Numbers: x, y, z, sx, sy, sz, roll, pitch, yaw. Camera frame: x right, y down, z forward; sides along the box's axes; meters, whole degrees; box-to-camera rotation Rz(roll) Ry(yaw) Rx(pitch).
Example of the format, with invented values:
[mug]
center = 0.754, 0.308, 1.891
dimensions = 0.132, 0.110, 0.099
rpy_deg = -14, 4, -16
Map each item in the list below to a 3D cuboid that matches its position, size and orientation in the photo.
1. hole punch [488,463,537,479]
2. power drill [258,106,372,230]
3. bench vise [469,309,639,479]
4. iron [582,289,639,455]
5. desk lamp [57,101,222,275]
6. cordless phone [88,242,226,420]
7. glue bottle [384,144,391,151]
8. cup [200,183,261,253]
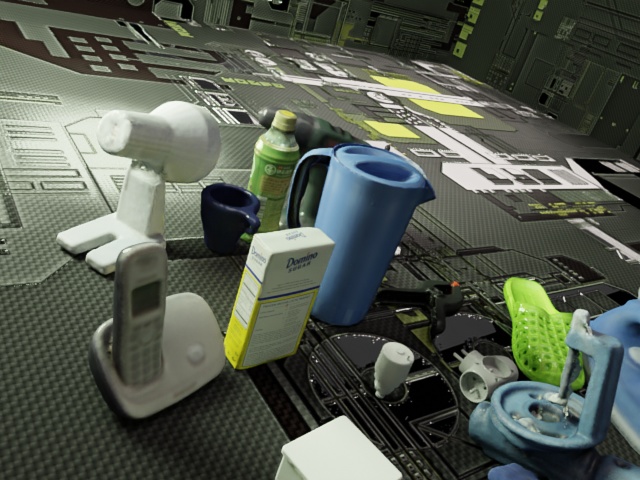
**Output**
[hole punch]
center = 0.211, 0.270, 0.564
dimensions = 0.101, 0.091, 0.108
rpy_deg = -11, 39, -43
[power drill]
center = -0.016, -0.114, 1.001
dimensions = 0.230, 0.208, 0.075
rpy_deg = 8, 29, -19
[bench vise]
center = 0.287, 0.192, 0.613
dimensions = 0.207, 0.220, 0.122
rpy_deg = 26, 29, 15
[iron]
center = 0.473, 0.181, 0.830
dimensions = 0.118, 0.141, 0.258
rpy_deg = 17, 28, -1
[desk lamp]
center = -0.247, -0.088, 0.809
dimensions = 0.117, 0.213, 0.204
rpy_deg = 27, 29, 17
[cordless phone]
center = -0.157, 0.079, 0.591
dimensions = 0.094, 0.185, 0.148
rpy_deg = 31, 30, 23
[glue bottle]
center = 0.103, -0.100, 1.085
dimensions = 0.037, 0.173, 0.078
rpy_deg = 29, 30, 21
[cup]
center = -0.137, -0.022, 0.884
dimensions = 0.092, 0.095, 0.117
rpy_deg = -13, 40, -44
